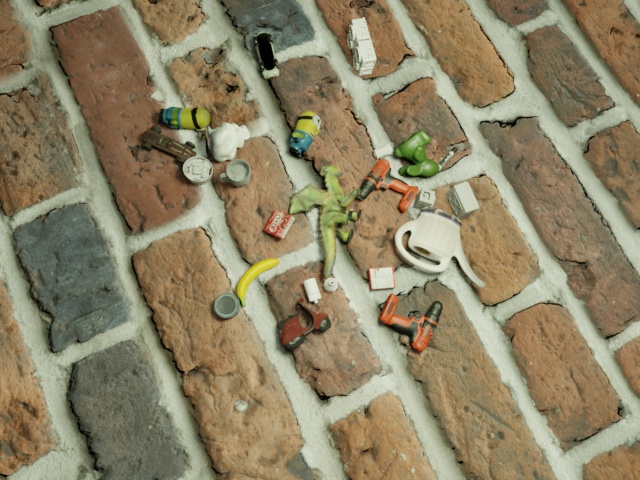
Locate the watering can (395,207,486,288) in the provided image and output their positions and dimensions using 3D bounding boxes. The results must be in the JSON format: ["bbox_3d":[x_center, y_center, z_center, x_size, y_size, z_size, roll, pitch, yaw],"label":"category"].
[{"bbox_3d":[0.436,0.017,1.798,0.348,0.102,0.227,23,73,3],"label":"watering can"}]

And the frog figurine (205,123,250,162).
[{"bbox_3d":[-0.323,-0.349,1.830,0.160,0.124,0.135,-9,109,-17],"label":"frog figurine"}]

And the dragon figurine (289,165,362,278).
[{"bbox_3d":[0.006,-0.091,1.809,0.244,0.120,0.416,19,71,18],"label":"dragon figurine"}]
